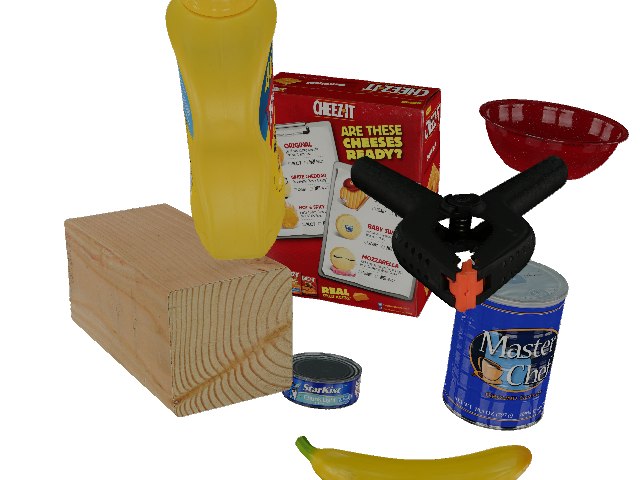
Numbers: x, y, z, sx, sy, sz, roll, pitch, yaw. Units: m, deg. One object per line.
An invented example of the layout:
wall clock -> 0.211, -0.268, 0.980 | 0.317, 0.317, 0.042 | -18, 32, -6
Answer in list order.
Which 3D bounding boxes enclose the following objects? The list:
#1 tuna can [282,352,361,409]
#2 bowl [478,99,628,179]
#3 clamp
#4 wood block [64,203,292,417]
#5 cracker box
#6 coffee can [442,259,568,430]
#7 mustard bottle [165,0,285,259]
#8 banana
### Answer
tuna can -> 0.001, 0.151, 1.149 | 0.086, 0.034, 0.086 | 5, 14, -1
bowl -> 0.249, -0.107, 1.165 | 0.162, 0.055, 0.162 | 6, 23, -3
clamp -> 0.089, -0.015, 0.746 | 0.165, 0.036, 0.209 | 2, 27, 12
wood block -> -0.109, 0.042, 0.782 | 0.090, 0.090, 0.206 | -10, 19, -30
cracker box -> 0.027, -0.044, 1.016 | 0.164, 0.214, 0.072 | 9, 29, 18
coffee can -> 0.179, 0.099, 1.046 | 0.103, 0.140, 0.103 | 5, 23, -2
mustard bottle -> -0.051, -0.084, 0.589 | 0.058, 0.096, 0.192 | -1, -42, 0
banana -> 0.080, 0.184, 0.858 | 0.197, 0.037, 0.069 | 5, 38, -6
